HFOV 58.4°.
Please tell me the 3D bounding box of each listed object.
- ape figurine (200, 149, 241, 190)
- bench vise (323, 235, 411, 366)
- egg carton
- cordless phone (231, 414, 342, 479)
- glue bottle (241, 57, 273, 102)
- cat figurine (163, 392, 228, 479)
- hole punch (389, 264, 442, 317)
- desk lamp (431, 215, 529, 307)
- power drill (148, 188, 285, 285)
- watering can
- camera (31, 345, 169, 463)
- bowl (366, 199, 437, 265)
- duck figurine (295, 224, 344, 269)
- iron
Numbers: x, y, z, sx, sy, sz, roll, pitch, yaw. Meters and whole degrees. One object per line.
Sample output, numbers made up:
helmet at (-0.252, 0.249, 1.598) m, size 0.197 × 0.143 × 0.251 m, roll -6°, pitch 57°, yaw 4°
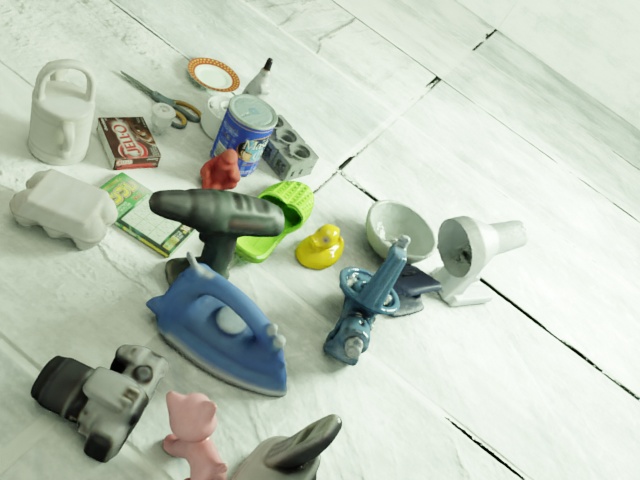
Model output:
ape figurine at (-0.191, -0.143, 1.134) m, size 0.078 × 0.092 × 0.076 m, roll 28°, pitch 42°, yaw -5°
bench vise at (0.097, 0.105, 0.982) m, size 0.122 × 0.219 × 0.207 m, roll 15°, pitch 45°, yaw -19°
egg carton at (-0.411, -0.050, 0.929) m, size 0.150 × 0.069 × 0.107 m, roll 23°, pitch 43°, yaw -11°
cordless phone at (-0.047, 0.298, 0.738) m, size 0.094 × 0.185 × 0.148 m, roll 37°, pitch 42°, yaw 5°
glue bottle at (-0.139, -0.334, 1.285) m, size 0.037 × 0.173 × 0.078 m, roll -8°, pitch 55°, yaw -36°
cat figurine at (-0.159, 0.259, 0.756) m, size 0.067 × 0.117 × 0.127 m, roll -16°, pitch 60°, yaw -40°
hole punch at (0.169, 0.088, 1.139) m, size 0.109 × 0.091 × 0.101 m, roll -7°, pitch 55°, yaw -36°
desk lamp at (0.317, 0.037, 1.186) m, size 0.204 × 0.213 × 0.117 m, roll -2°, pitch 52°, yaw -32°
power drill at (-0.179, -0.001, 0.922) m, size 0.230 × 0.208 × 0.075 m, roll -4°, pitch 53°, yaw -34°
watering can at (-0.446, -0.236, 0.988) m, size 0.172 × 0.194 × 0.101 m, roll 47°, pitch 44°, yaw 15°
camera at (-0.290, 0.191, 0.753) m, size 0.137 × 0.100 × 0.143 m, roll 29°, pitch 42°, yaw -5°
bowl at (0.163, -0.004, 1.233) m, size 0.168 × 0.074 × 0.167 m, roll 17°, pitch 44°, yaw -17°
duck figurine at (0.010, 0.004, 1.124) m, size 0.105 × 0.086 × 0.077 m, roll -12°, pitch 58°, yaw -38°
iron at (-0.131, 0.129, 0.879) m, size 0.258 × 0.141 × 0.119 m, roll 36°, pitch 42°, yaw 4°
